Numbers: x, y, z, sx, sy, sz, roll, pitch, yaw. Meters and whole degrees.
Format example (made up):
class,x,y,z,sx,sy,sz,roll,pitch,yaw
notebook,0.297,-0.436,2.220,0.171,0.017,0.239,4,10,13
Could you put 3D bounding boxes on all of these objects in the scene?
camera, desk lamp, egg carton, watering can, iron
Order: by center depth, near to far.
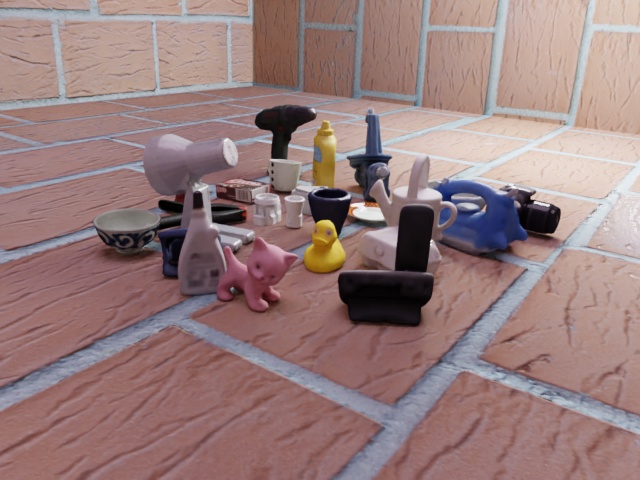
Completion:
class,x,y,z,sx,sy,sz,roll,pitch,yaw
egg carton,0.142,0.026,1.048,0.107,0.069,0.149,-14,26,-36
desk lamp,-0.237,-0.101,1.134,0.202,0.214,0.118,9,22,17
watering can,0.184,-0.077,1.144,0.172,0.194,0.101,4,21,4
iron,0.302,-0.066,1.202,0.119,0.141,0.257,-17,28,-41
camera,0.452,-0.063,1.267,0.136,0.101,0.143,17,26,33

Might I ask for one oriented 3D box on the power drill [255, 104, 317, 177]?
class,x,y,z,sx,sy,sz,roll,pitch,yaw
power drill,-0.096,-0.285,1.632,0.228,0.208,0.076,21,28,39

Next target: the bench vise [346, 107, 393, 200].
class,x,y,z,sx,sy,sz,roll,pitch,yaw
bench vise,0.149,-0.223,1.482,0.122,0.220,0.206,-9,24,-27

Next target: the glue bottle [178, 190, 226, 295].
class,x,y,z,sx,sy,sz,roll,pitch,yaw
glue bottle,-0.192,0.004,0.923,0.078,0.173,0.037,-4,22,-15

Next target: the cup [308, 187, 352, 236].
class,x,y,z,sx,sy,sz,roll,pitch,yaw
cup,0.015,-0.059,1.217,0.092,0.095,0.117,-4,22,-16

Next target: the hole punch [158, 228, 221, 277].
class,x,y,z,sx,sy,sz,roll,pitch,yaw
hole punch,-0.232,0.009,1.020,0.109,0.091,0.101,-1,21,-8

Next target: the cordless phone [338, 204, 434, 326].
class,x,y,z,sx,sy,sz,roll,pitch,yaw
cordless phone,0.103,0.029,0.874,0.147,0.185,0.094,1,21,-4

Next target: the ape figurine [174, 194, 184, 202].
class,x,y,z,sx,sy,sz,roll,pitch,yaw
ape figurine,-0.314,-0.123,1.351,0.076,0.092,0.078,11,23,22

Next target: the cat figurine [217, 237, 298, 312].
class,x,y,z,sx,sy,sz,roll,pitch,yaw
cat figurine,-0.101,0.044,0.906,0.127,0.118,0.067,13,24,25

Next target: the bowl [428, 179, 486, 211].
class,x,y,z,sx,sy,sz,roll,pitch,yaw
bowl,0.315,-0.089,1.354,0.167,0.075,0.167,2,21,-1

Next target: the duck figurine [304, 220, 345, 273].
class,x,y,z,sx,sy,sz,roll,pitch,yaw
duck figurine,0.010,0.004,1.067,0.077,0.086,0.105,9,22,17
